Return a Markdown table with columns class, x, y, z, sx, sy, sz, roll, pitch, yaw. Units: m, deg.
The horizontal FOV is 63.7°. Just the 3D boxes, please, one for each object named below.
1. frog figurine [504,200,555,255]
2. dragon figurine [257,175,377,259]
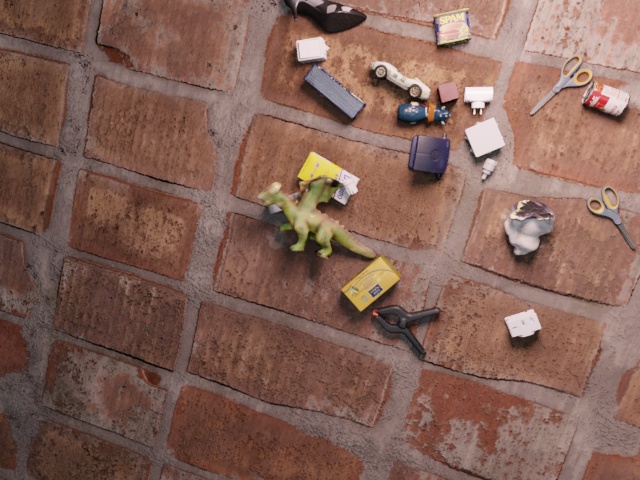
| class | x | y | z | sx | sy | sz | roll | pitch | yaw |
| --- | --- | --- | --- | --- | --- | --- | --- | --- | --- |
| frog figurine | 0.617 | -0.035 | 1.523 | 0.137 | 0.126 | 0.156 | -11 | 133 | 5 |
| dragon figurine | 0.005 | -0.080 | 1.587 | 0.410 | 0.125 | 0.238 | 10 | 119 | -8 |
